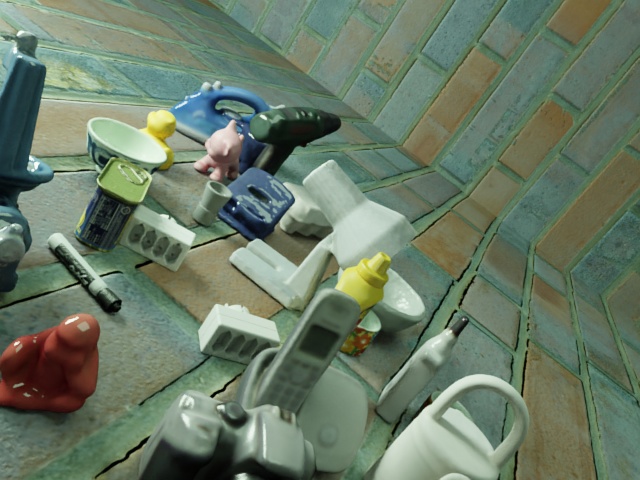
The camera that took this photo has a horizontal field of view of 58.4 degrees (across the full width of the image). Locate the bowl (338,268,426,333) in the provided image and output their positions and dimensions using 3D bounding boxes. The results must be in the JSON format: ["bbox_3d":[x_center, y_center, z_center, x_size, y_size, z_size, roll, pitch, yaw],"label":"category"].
[{"bbox_3d":[0.091,0.101,0.965,0.168,0.074,0.167,30,21,-13],"label":"bowl"}]

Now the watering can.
[{"bbox_3d":[0.139,0.226,0.597,0.101,0.194,0.172,29,21,-15],"label":"watering can"}]

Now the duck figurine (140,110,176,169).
[{"bbox_3d":[-0.278,-0.180,0.991,0.078,0.086,0.104,11,31,-47],"label":"duck figurine"}]

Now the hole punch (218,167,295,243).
[{"bbox_3d":[-0.109,-0.062,0.987,0.108,0.091,0.101,36,21,3],"label":"hole punch"}]

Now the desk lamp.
[{"bbox_3d":[0.008,0.003,0.853,0.203,0.213,0.118,37,21,5],"label":"desk lamp"}]

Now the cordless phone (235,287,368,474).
[{"bbox_3d":[0.007,0.143,0.588,0.148,0.185,0.094,25,23,-26],"label":"cordless phone"}]

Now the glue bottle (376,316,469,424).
[{"bbox_3d":[0.141,0.166,0.762,0.037,0.173,0.078,38,21,8],"label":"glue bottle"}]

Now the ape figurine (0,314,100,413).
[{"bbox_3d":[-0.215,0.098,0.476,0.077,0.092,0.076,38,21,9],"label":"ape figurine"}]

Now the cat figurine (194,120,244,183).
[{"bbox_3d":[-0.177,-0.171,1.083,0.067,0.117,0.128,36,21,2],"label":"cat figurine"}]

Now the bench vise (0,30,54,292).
[{"bbox_3d":[-0.292,-0.072,0.544,0.207,0.219,0.122,43,22,21],"label":"bench vise"}]

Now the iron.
[{"bbox_3d":[-0.198,-0.272,1.236,0.259,0.141,0.118,16,28,-41],"label":"iron"}]

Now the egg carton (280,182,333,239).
[{"bbox_3d":[-0.030,-0.056,1.128,0.151,0.069,0.107,7,34,-51],"label":"egg carton"}]

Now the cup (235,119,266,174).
[{"bbox_3d":[-0.149,-0.185,1.190,0.118,0.095,0.092,33,21,-6],"label":"cup"}]

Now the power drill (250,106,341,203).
[{"bbox_3d":[-0.071,-0.172,1.118,0.075,0.208,0.230,43,22,21],"label":"power drill"}]

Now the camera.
[{"bbox_3d":[-0.066,0.202,0.465,0.143,0.100,0.136,28,22,-19],"label":"camera"}]
